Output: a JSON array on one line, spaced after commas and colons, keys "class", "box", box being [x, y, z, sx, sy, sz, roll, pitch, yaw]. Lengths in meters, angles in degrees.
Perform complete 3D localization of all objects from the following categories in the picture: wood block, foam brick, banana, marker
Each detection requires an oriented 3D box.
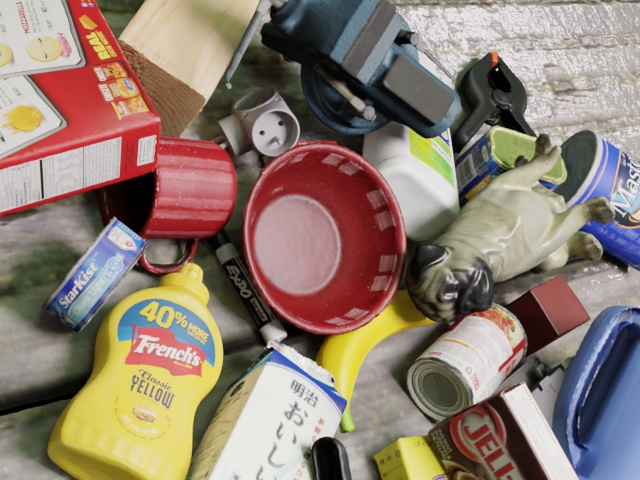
[{"class": "wood block", "box": [-0.120, -0.188, 0.958, 0.090, 0.091, 0.206, 34, 47, -13]}, {"class": "foam brick", "box": [0.204, 0.077, 1.013, 0.052, 0.078, 0.051, -19, 74, -41]}, {"class": "banana", "box": [0.049, 0.087, 0.931, 0.069, 0.037, 0.197, 56, 46, -8]}, {"class": "marker", "box": [-0.066, 0.033, 0.897, 0.020, 0.020, 0.121, -21, 74, -41]}]

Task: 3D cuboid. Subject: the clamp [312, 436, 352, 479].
[{"class": "clamp", "box": [0.013, 0.264, 0.728, 0.164, 0.036, 0.210, -47, 118, -49]}]

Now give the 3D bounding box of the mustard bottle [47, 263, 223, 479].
[{"class": "mustard bottle", "box": [-0.123, 0.094, 0.791, 0.096, 0.058, 0.191, 29, 48, -14]}]

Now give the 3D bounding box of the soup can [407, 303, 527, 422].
[{"class": "soup can", "box": [0.131, 0.109, 0.948, 0.068, 0.069, 0.102, 50, 47, 4]}]

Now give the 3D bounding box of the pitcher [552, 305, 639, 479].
[{"class": "pitcher", "box": [0.259, 0.184, 0.897, 0.149, 0.145, 0.242, 27, 71, 20]}]

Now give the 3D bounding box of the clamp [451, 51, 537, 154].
[{"class": "clamp", "box": [0.187, -0.143, 1.175, 0.120, 0.039, 0.171, 11, 47, -26]}]

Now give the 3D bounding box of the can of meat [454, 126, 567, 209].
[{"class": "can of meat", "box": [0.188, -0.066, 1.092, 0.101, 0.084, 0.057, 12, 54, -28]}]

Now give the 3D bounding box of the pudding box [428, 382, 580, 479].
[{"class": "pudding box", "box": [0.147, 0.179, 0.832, 0.039, 0.090, 0.113, -20, 76, -44]}]

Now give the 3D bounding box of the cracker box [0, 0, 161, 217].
[{"class": "cracker box", "box": [-0.245, -0.097, 0.774, 0.213, 0.072, 0.164, -19, 60, -23]}]

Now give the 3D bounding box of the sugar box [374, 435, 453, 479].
[{"class": "sugar box", "box": [0.112, 0.246, 0.859, 0.093, 0.048, 0.176, 0, 60, -34]}]

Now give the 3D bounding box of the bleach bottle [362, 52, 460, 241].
[{"class": "bleach bottle", "box": [0.085, -0.119, 1.059, 0.102, 0.068, 0.250, 36, 37, -30]}]

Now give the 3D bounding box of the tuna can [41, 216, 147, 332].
[{"class": "tuna can", "box": [-0.166, 0.026, 0.787, 0.033, 0.086, 0.086, 39, 47, -9]}]

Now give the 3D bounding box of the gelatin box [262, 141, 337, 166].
[{"class": "gelatin box", "box": [-0.005, -0.048, 0.986, 0.073, 0.030, 0.089, -5, 64, -38]}]

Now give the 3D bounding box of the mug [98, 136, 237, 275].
[{"class": "mug", "box": [-0.122, -0.030, 0.862, 0.081, 0.093, 0.117, 1, 91, -40]}]

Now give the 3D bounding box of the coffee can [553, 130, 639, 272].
[{"class": "coffee can", "box": [0.318, -0.041, 1.153, 0.140, 0.103, 0.102, 29, 49, -16]}]

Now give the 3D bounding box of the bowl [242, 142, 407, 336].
[{"class": "bowl", "box": [-0.006, 0.001, 0.906, 0.161, 0.055, 0.162, 5, 81, -31]}]
